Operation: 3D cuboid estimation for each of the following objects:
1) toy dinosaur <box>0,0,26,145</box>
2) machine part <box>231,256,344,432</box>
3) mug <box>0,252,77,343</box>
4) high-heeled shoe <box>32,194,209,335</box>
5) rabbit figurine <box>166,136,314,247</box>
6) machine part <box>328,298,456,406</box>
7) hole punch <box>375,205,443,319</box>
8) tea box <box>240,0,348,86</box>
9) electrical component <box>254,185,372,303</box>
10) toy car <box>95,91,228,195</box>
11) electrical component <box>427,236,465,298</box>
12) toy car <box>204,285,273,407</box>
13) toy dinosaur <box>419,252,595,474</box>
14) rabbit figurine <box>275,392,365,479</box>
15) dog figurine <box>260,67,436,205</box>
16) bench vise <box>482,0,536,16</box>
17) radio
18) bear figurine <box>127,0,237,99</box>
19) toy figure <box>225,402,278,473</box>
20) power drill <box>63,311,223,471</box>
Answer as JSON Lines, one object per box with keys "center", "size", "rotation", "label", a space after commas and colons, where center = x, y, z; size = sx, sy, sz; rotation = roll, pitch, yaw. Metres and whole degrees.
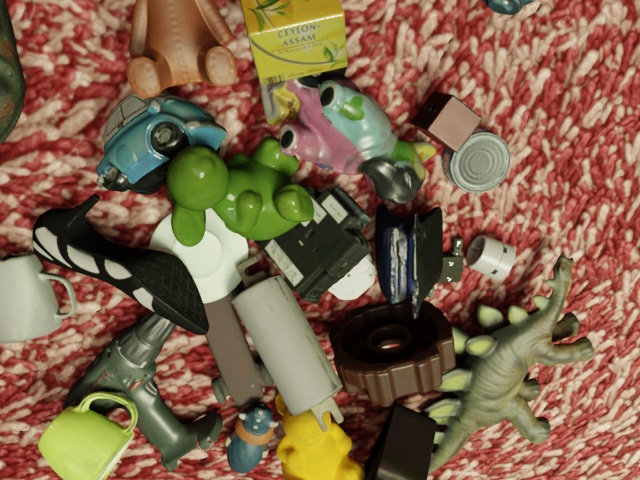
{"center": [-0.417, -0.150, 0.603], "size": [0.405, 0.131, 0.192], "rotation": [-50, 132, 2], "label": "toy dinosaur"}
{"center": [-0.044, 0.134, 0.699], "size": [0.079, 0.079, 0.243], "rotation": [-30, 83, 5], "label": "machine part"}
{"center": [-0.381, 0.070, 0.701], "size": [0.110, 0.081, 0.107], "rotation": [-9, 102, 4], "label": "mug"}
{"center": [-0.261, 0.052, 0.685], "size": [0.145, 0.086, 0.248], "rotation": [-37, 94, 27], "label": "high-heeled shoe"}
{"center": [-0.118, -0.065, 0.642], "size": [0.159, 0.121, 0.170], "rotation": [-24, 156, 29], "label": "rabbit figurine"}
{"center": [0.098, 0.147, 0.737], "size": [0.179, 0.179, 0.056], "rotation": [-15, 114, -1], "label": "machine part"}
{"center": [0.107, 0.016, 0.713], "size": [0.092, 0.116, 0.142], "rotation": [8, 113, 24], "label": "hole punch"}
{"center": [-0.036, -0.252, 0.573], "size": [0.098, 0.170, 0.068], "rotation": [-15, 146, -2], "label": "tea box"}
{"center": [-0.001, -0.002, 0.698], "size": [0.134, 0.058, 0.115], "rotation": [-45, 66, 12], "label": "electrical component"}
{"center": [-0.201, -0.125, 0.648], "size": [0.162, 0.109, 0.103], "rotation": [-27, 84, 16], "label": "toy car"}
{"center": [0.179, 0.040, 0.783], "size": [0.063, 0.021, 0.093], "rotation": [0, 109, -7], "label": "electrical component"}
{"center": [-0.133, 0.145, 0.770], "size": [0.089, 0.053, 0.202], "rotation": [-22, 107, -9], "label": "toy car"}
{"center": [0.254, 0.224, 0.821], "size": [0.199, 0.105, 0.470], "rotation": [17, 110, -5], "label": "toy dinosaur"}
{"center": [-0.009, 0.279, 0.778], "size": [0.122, 0.162, 0.173], "rotation": [-12, 133, -1], "label": "rabbit figurine"}
{"center": [0.046, -0.136, 0.666], "size": [0.219, 0.192, 0.108], "rotation": [19, 129, -43], "label": "dog figurine"}
{"center": [0.206, -0.383, 0.583], "size": [0.240, 0.129, 0.223], "rotation": [25, 105, -20], "label": "bench vise"}
{"center": [0.099, 0.370, 0.804], "size": [0.073, 0.131, 0.229], "rotation": [20, 122, 9], "label": "radio"}
{"center": [-0.160, -0.267, 0.581], "size": [0.120, 0.132, 0.195], "rotation": [-8, 117, -8], "label": "bear figurine"}
{"center": [-0.104, 0.291, 0.809], "size": [0.064, 0.058, 0.154], "rotation": [2, 128, -26], "label": "toy figure"}
{"center": [-0.235, 0.223, 0.774], "size": [0.232, 0.086, 0.207], "rotation": [-37, 113, 9], "label": "power drill"}
